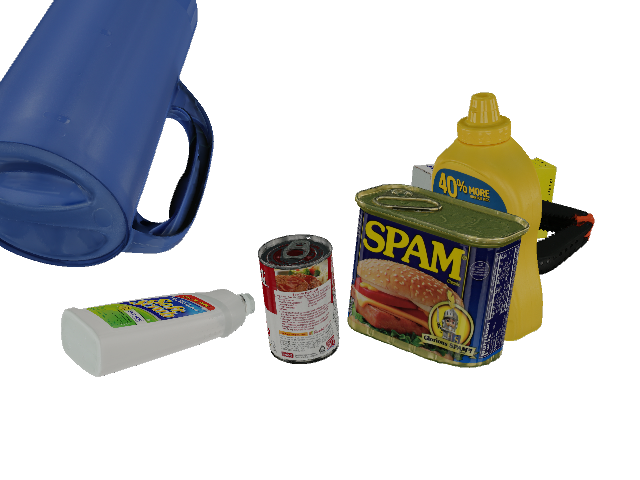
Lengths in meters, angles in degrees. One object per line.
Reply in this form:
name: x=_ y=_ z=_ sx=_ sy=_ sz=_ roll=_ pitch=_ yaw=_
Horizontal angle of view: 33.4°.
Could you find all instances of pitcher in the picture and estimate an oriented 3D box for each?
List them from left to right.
pitcher: x=-0.164 y=-0.105 z=0.809 sx=0.145 sy=0.242 sz=0.149 roll=-5 pitch=-42 yaw=24

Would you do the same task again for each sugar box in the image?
sugar box: x=0.190 y=-0.044 z=1.254 sx=0.176 sy=0.093 sz=0.048 roll=-7 pitch=21 yaw=-26

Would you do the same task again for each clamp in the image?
clamp: x=0.166 y=0.006 z=1.037 sx=0.210 sy=0.164 sz=0.036 roll=-2 pitch=-41 yaw=-5

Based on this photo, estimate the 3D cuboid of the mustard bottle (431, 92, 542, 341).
mustard bottle: x=0.130 y=-0.022 z=0.839 sx=0.058 sy=0.192 sz=0.096 roll=-20 pitch=28 yaw=-32

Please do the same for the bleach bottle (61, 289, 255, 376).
bleach bottle: x=-0.197 y=0.104 z=1.370 sx=0.250 sy=0.068 sz=0.103 roll=-13 pitch=28 yaw=-39

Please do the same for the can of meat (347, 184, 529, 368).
can of meat: x=0.066 y=0.021 z=0.638 sx=0.102 sy=0.084 sz=0.057 roll=19 pitch=24 yaw=33

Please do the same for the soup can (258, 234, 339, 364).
soup can: x=-0.019 y=0.054 z=0.985 sx=0.068 sy=0.102 sz=0.068 roll=-5 pitch=25 yaw=2
